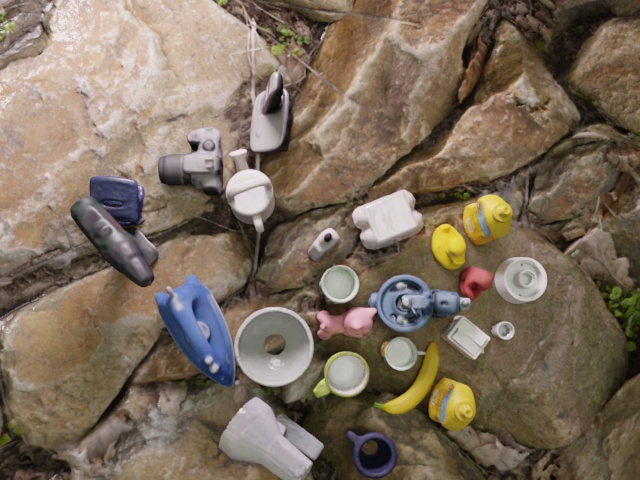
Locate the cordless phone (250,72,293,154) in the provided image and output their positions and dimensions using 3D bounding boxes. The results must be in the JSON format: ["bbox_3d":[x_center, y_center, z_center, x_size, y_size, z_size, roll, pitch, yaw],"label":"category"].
[{"bbox_3d":[-0.107,-0.274,1.244,0.094,0.185,0.148,3,82,-3],"label":"cordless phone"}]

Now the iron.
[{"bbox_3d":[-0.250,0.201,1.193,0.119,0.141,0.258,-30,85,-7],"label":"iron"}]

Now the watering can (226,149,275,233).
[{"bbox_3d":[-0.152,-0.104,1.213,0.101,0.194,0.173,-38,86,-8],"label":"watering can"}]

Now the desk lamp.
[{"bbox_3d":[-0.090,0.407,1.140,0.203,0.213,0.118,35,82,2],"label":"desk lamp"}]

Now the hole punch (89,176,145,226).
[{"bbox_3d":[-0.440,-0.083,1.243,0.108,0.091,0.101,4,82,-3],"label":"hole punch"}]

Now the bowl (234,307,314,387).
[{"bbox_3d":[-0.097,0.228,1.233,0.167,0.074,0.167,1,82,-4],"label":"bowl"}]

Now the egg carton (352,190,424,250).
[{"bbox_3d":[0.153,-0.044,1.289,0.150,0.069,0.107,-23,84,-6],"label":"egg carton"}]

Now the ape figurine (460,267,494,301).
[{"bbox_3d":[0.353,0.094,1.273,0.078,0.092,0.076,-18,84,-6],"label":"ape figurine"}]

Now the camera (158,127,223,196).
[{"bbox_3d":[-0.284,-0.174,1.261,0.137,0.100,0.143,-2,82,-4],"label":"camera"}]

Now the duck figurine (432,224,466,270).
[{"bbox_3d":[0.296,0.013,1.283,0.077,0.086,0.104,-16,84,-6],"label":"duck figurine"}]

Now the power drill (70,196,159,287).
[{"bbox_3d":[-0.402,0.013,1.174,0.229,0.208,0.076,45,82,3],"label":"power drill"}]

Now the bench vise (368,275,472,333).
[{"bbox_3d":[0.215,0.121,1.195,0.207,0.219,0.121,-17,84,-6],"label":"bench vise"}]

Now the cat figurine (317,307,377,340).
[{"bbox_3d":[0.058,0.179,1.229,0.128,0.117,0.067,-7,83,-5],"label":"cat figurine"}]

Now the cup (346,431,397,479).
[{"bbox_3d":[0.099,0.438,1.208,0.118,0.095,0.092,38,82,2],"label":"cup"}]

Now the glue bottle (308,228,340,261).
[{"bbox_3d":[0.011,0.004,1.221,0.037,0.173,0.078,44,82,3],"label":"glue bottle"}]
